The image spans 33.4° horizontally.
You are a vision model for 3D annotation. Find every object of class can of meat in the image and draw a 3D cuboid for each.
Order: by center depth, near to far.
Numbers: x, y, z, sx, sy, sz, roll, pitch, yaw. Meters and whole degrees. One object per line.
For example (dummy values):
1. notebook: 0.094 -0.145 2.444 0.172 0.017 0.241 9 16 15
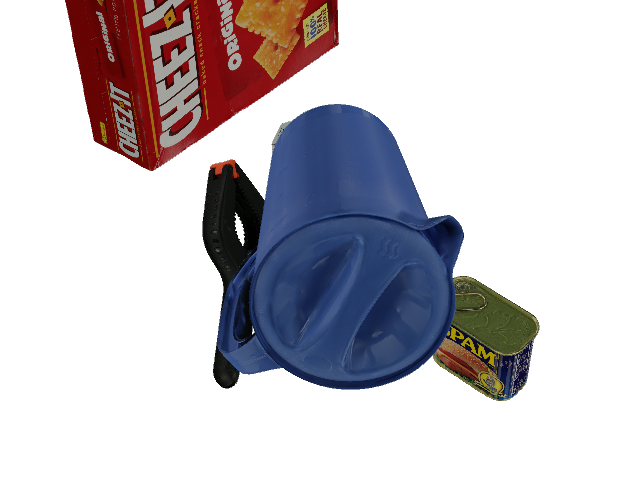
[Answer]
1. can of meat: 0.155 0.097 1.027 0.102 0.084 0.057 33 57 29

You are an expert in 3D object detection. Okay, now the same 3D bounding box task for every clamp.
1. clamp: -0.063 0.025 1.042 0.036 0.210 0.164 -11 0 35

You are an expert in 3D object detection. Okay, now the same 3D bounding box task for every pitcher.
1. pitcher: 0.008 -0.005 0.786 0.149 0.145 0.243 6 27 -5

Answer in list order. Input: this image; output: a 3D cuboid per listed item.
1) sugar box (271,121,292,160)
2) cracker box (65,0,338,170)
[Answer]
1. sugar box: -0.032 -0.043 1.248 0.048 0.176 0.093 1 22 6
2. cracker box: -0.076 -0.174 0.772 0.072 0.164 0.213 28 50 29
